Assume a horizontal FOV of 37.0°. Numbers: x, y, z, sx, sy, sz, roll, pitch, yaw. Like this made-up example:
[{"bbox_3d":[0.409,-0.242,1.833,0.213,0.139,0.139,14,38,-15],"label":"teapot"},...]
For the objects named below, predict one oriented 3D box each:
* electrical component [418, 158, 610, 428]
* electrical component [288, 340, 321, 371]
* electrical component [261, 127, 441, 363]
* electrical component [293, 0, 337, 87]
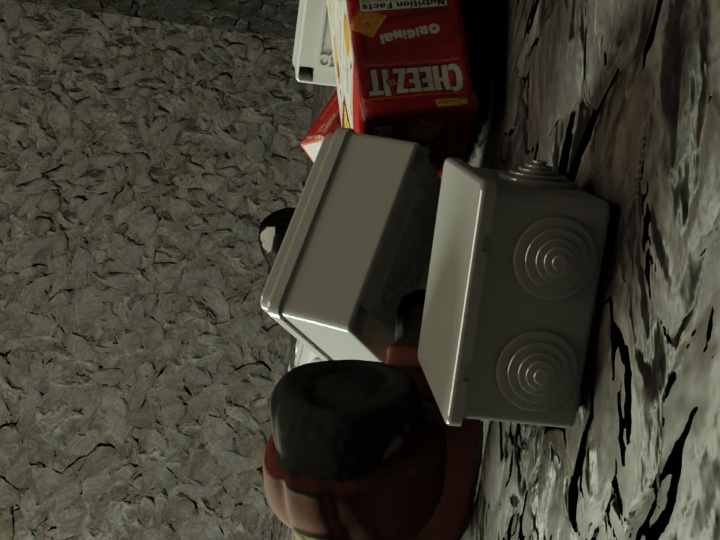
[{"bbox_3d":[0.057,0.007,0.414,0.099,0.048,0.099,-109,25,-78],"label":"electrical component"},{"bbox_3d":[-0.022,0.081,0.974,0.080,0.080,0.051,-93,16,-60],"label":"electrical component"},{"bbox_3d":[0.007,-0.003,0.585,0.108,0.056,0.108,-70,-27,-16],"label":"electrical component"},{"bbox_3d":[0.002,-0.215,0.931,0.056,0.109,0.108,-99,16,-60],"label":"electrical component"}]
